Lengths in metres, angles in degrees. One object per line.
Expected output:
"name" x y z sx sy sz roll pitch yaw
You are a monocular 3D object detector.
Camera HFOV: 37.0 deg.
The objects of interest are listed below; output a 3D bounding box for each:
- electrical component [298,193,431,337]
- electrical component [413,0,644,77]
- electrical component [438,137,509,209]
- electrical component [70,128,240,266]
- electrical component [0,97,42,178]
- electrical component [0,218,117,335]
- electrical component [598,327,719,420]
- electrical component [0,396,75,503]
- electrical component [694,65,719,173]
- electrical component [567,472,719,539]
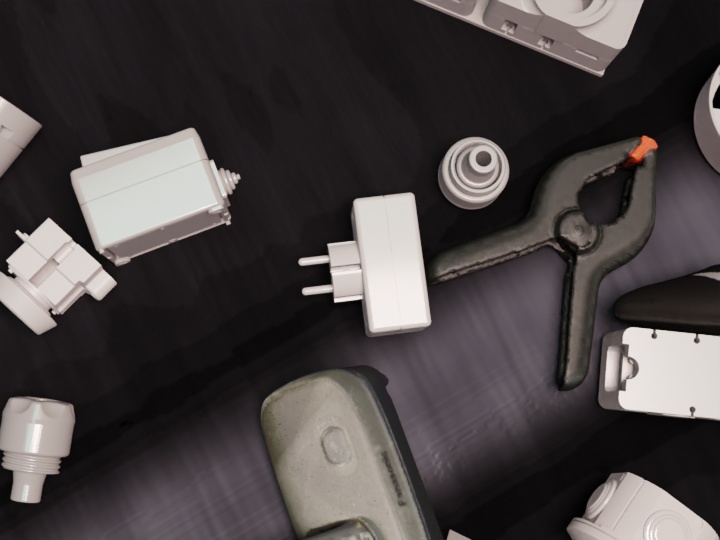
"electrical component" 0.000 0.000 0.675 0.076 0.047 0.083 -7 83 -3
"electrical component" 0.098 -0.217 0.701 0.186 0.060 0.105 22 82 0
"electrical component" 0.073 -0.063 0.679 0.043 0.062 0.043 0 83 -3
"electrical component" -0.123 -0.050 0.669 0.096 0.061 0.061 -21 84 -5
"electrical component" -0.236 -0.087 0.673 0.055 0.055 0.047 34 86 2
"electrical component" -0.195 0.006 0.667 0.066 0.048 0.055 42 75 3
"electrical component" 0.199 0.066 0.672 0.089 0.055 0.050 6 83 -2
"electrical component" -0.199 0.109 0.655 0.043 0.043 0.062 8 84 -2
"electrical component" 0.268 -0.100 0.692 0.099 0.064 0.099 0 83 -3
"electrical component" 0.170 0.162 0.647 0.080 0.080 0.051 37 77 2
